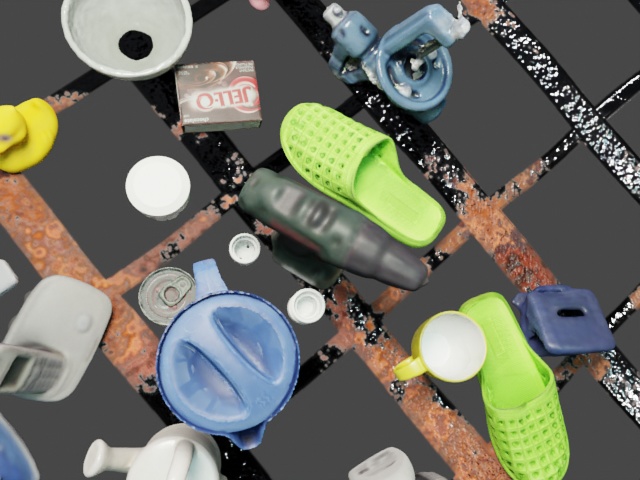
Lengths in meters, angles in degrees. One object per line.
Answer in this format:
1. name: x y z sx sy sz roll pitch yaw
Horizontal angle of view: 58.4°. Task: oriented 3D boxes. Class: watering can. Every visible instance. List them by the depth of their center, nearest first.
1. watering can: -0.168 0.266 0.630 0.173 0.194 0.101 -1 79 -9

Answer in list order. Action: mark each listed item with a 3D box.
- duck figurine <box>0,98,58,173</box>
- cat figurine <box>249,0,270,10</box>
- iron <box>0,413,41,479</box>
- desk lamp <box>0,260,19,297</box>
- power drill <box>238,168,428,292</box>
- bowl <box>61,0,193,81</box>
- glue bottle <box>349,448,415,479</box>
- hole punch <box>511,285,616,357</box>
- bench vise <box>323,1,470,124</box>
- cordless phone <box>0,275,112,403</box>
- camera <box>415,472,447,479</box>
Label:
1. duck figurine: -0.387 -0.143 0.728 0.077 0.086 0.105 34 76 -2
2. cat figurine: -0.093 -0.393 0.810 0.128 0.117 0.067 20 77 -5
3. iron: -0.440 0.215 0.621 0.258 0.141 0.119 28 76 -3
4. desk lamp: -0.474 0.052 0.610 0.203 0.213 0.118 -37 87 -14
5. power drill: 0.006 0.003 0.703 0.229 0.208 0.076 31 76 -2
6. bowl: -0.256 -0.284 0.783 0.167 0.074 0.167 2 79 -9
7. glue bottle: 0.086 0.290 0.679 0.078 0.173 0.037 -25 84 -13
8. hole punch: 0.338 0.112 0.799 0.109 0.091 0.101 -1 79 -10
9. bench vise: 0.097 -0.250 0.762 0.207 0.219 0.121 16 77 -6
10. cordless phone: -0.313 0.108 0.641 0.094 0.185 0.148 21 77 -5
11. camera: 0.117 0.379 0.705 0.143 0.100 0.137 -20 83 -12
